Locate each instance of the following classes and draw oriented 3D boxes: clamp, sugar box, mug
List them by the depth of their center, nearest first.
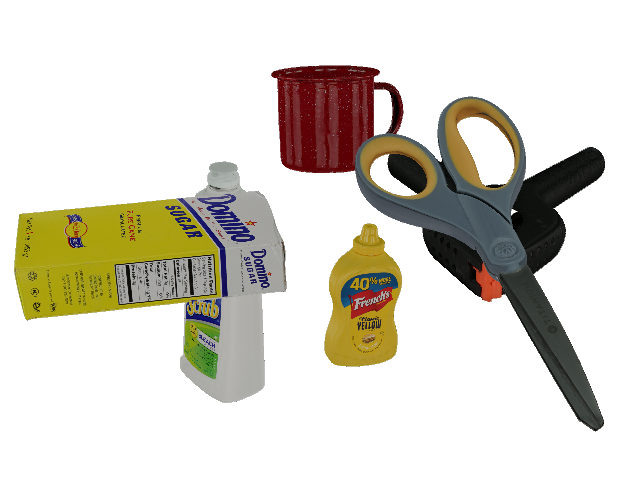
[{"bbox_3d":[-0.118,0.007,0.737,0.176,0.048,0.093,-9,27,-10],"label":"sugar box"},{"bbox_3d":[0.112,-0.022,0.754,0.165,0.036,0.209,3,28,16],"label":"clamp"},{"bbox_3d":[0.016,-0.106,0.922,0.117,0.081,0.093,-7,17,-20],"label":"mug"}]

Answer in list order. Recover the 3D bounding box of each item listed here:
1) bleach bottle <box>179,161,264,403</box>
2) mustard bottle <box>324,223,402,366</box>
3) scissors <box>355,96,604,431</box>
[{"bbox_3d":[-0.102,0.038,1.093,0.067,0.251,0.103,-18,33,-33],"label":"bleach bottle"},{"bbox_3d":[0.058,0.069,1.395,0.096,0.192,0.058,-4,24,-16],"label":"mustard bottle"},{"bbox_3d":[0.067,0.005,0.505,0.096,0.201,0.016,-5,-41,5],"label":"scissors"}]
